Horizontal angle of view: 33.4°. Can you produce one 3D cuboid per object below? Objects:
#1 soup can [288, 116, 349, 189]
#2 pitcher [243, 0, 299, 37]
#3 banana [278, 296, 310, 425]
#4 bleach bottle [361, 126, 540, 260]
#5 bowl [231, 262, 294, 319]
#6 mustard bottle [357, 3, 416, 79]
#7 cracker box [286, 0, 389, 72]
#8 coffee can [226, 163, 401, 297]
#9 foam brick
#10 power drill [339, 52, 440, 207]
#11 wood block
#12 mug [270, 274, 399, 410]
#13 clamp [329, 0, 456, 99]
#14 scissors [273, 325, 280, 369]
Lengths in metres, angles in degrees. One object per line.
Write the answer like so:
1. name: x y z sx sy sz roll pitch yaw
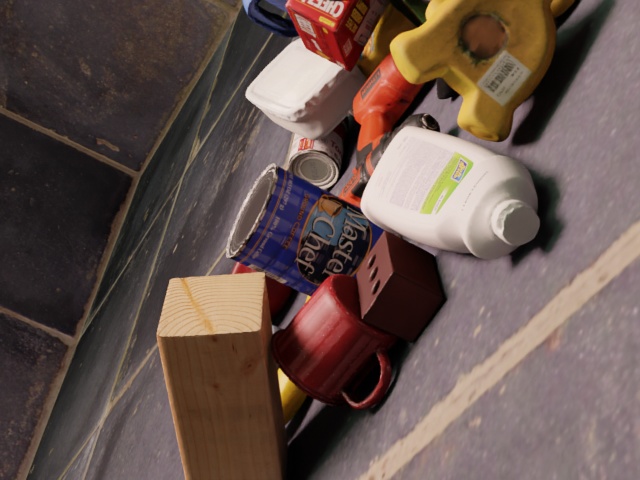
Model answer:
1. soup can: -0.002 -0.121 1.369 0.069 0.068 0.102 -50 20 41
2. pitcher: -0.021 -0.325 1.302 0.145 0.242 0.149 21 98 32
3. banana: -0.025 0.122 1.083 0.070 0.037 0.198 17 76 55
4. bleach bottle: 0.108 -0.030 0.865 0.102 0.068 0.251 -63 17 6
5. bowl: -0.068 0.048 1.333 0.162 0.055 0.162 -56 17 26
6. mustard bottle: 0.087 -0.250 1.302 0.192 0.058 0.096 -43 27 52
7. cracker box: 0.048 -0.312 1.176 0.213 0.072 0.164 -61 -10 -2
8. coffee can: -0.007 0.001 1.043 0.103 0.140 0.103 -56 16 26
9. foam brick: 0.067 0.039 0.906 0.053 0.051 0.078 -57 16 22
10. power drill: 0.073 -0.114 1.126 0.185 0.057 0.187 -48 21 45
11. wood block: -0.084 0.142 0.975 0.091 0.090 0.206 -88 -7 -58
12. mug: 0.022 0.092 0.923 0.082 0.093 0.117 -52 49 23
13. clamp: 0.100 -0.242 1.005 0.036 0.164 0.210 -52 -3 -36
14. scissors: -0.056 0.150 1.204 0.096 0.016 0.202 -64 15 5
